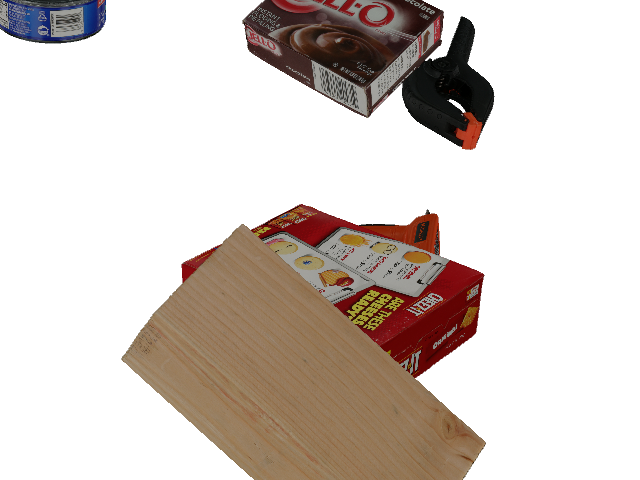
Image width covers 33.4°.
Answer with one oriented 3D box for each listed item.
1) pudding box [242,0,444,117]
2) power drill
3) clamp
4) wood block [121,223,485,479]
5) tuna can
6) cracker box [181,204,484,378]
[{"bbox_3d":[0.016,-0.147,0.752,0.114,0.090,0.039,34,-24,21],"label":"pudding box"},{"bbox_3d":[0.033,0.018,1.163,0.188,0.057,0.184,2,31,12],"label":"power drill"},{"bbox_3d":[0.093,-0.144,0.937,0.120,0.039,0.171,-6,43,-5],"label":"clamp"},{"bbox_3d":[-0.013,0.101,0.677,0.090,0.206,0.090,-48,0,-34],"label":"wood block"},{"bbox_3d":[-0.207,-0.183,0.817,0.086,0.034,0.086,5,35,-4],"label":"tuna can"},{"bbox_3d":[0.009,0.052,0.942,0.214,0.072,0.163,22,34,34],"label":"cracker box"}]
